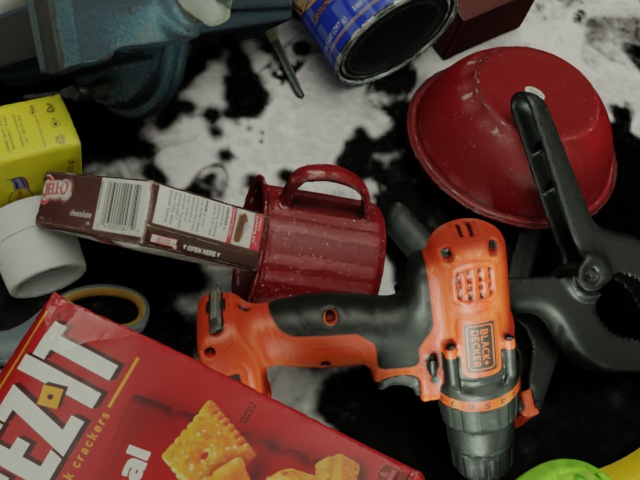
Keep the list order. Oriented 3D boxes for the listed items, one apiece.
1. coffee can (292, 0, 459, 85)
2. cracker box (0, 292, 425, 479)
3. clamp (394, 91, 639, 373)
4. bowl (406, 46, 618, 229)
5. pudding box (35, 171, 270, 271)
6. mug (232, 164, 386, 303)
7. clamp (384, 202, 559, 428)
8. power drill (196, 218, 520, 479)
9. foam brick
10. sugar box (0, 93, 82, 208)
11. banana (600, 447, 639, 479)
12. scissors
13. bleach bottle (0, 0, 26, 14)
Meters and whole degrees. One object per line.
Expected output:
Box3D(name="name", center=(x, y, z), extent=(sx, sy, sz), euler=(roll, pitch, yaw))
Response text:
Box3D(name="coffee can", center=(0.021, -0.200, 0.778), extent=(0.102, 0.103, 0.140), euler=(-25, 73, -21))
Box3D(name="cracker box", center=(-0.078, 0.143, 0.518), extent=(0.214, 0.072, 0.164), euler=(24, 71, 15))
Box3D(name="clamp", center=(0.168, 0.013, 0.695), extent=(0.210, 0.036, 0.164), euler=(29, 78, -12))
Box3D(name="bowl", center=(0.146, -0.087, 0.761), extent=(0.162, 0.055, 0.162), euler=(7, 52, -9))
Box3D(name="pudding box", center=(-0.101, -0.012, 0.633), extent=(0.089, 0.114, 0.039), euler=(15, 87, -45))
Box3D(name="mug", center=(-0.004, 0.001, 0.677), extent=(0.081, 0.117, 0.093), euler=(9, 36, -13))
Box3D(name="clamp", center=(0.123, 0.040, 0.725), extent=(0.120, 0.039, 0.171), euler=(-15, 70, -15))
Box3D(name="power drill", center=(0.027, 0.083, 0.640), extent=(0.187, 0.184, 0.057), euler=(-10, 27, -2))
Box3D(name="foam brick", center=(0.118, -0.185, 0.819), extent=(0.078, 0.053, 0.051), euler=(-25, 73, -22))
Box3D(name="sugar box", center=(-0.237, -0.032, 0.653), extent=(0.176, 0.093, 0.048), euler=(-19, 70, -18))
Box3D(name="banana", center=(0.192, 0.149, 0.691), extent=(0.197, 0.037, 0.070), euler=(-28, 50, -24))
Box3D(name="scissors", center=(-0.196, 0.083, 0.651), extent=(0.201, 0.016, 0.096), euler=(-17, 70, -18))
Box3D(name="bleach bottle", center=(-0.232, -0.194, 0.748), extent=(0.102, 0.068, 0.250), euler=(26, 65, 1))
